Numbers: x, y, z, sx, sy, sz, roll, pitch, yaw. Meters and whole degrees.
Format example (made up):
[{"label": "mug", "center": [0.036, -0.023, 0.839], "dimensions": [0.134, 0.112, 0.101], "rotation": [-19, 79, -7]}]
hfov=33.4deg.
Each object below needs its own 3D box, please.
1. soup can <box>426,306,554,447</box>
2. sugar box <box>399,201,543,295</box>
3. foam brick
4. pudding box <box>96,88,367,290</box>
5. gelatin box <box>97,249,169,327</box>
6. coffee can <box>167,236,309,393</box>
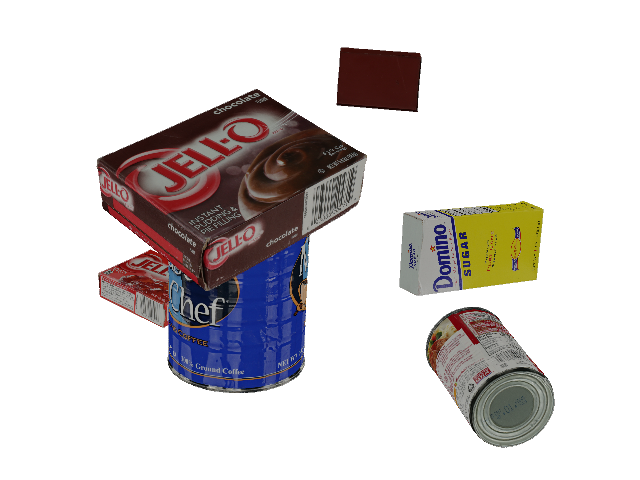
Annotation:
[{"label": "soup can", "center": [0.129, 0.103, 0.821], "dimensions": [0.068, 0.068, 0.102], "rotation": [0, 23, -14]}, {"label": "sugar box", "center": [0.179, 0.008, 1.258], "dimensions": [0.175, 0.093, 0.048], "rotation": [-7, 18, -30]}, {"label": "foam brick", "center": [0.055, -0.152, 1.004], "dimensions": [0.078, 0.051, 0.053], "rotation": [5, 15, 3]}, {"label": "pudding box", "center": [-0.046, -0.031, 0.563], "dimensions": [0.113, 0.039, 0.090], "rotation": [-28, 49, -35]}, {"label": "gelatin box", "center": [-0.159, 0.044, 1.034], "dimensions": [0.089, 0.030, 0.073], "rotation": [22, 30, 30]}, {"label": "coffee can", "center": [-0.059, 0.023, 0.767], "dimensions": [0.103, 0.140, 0.103], "rotation": [2, 21, -1]}]
